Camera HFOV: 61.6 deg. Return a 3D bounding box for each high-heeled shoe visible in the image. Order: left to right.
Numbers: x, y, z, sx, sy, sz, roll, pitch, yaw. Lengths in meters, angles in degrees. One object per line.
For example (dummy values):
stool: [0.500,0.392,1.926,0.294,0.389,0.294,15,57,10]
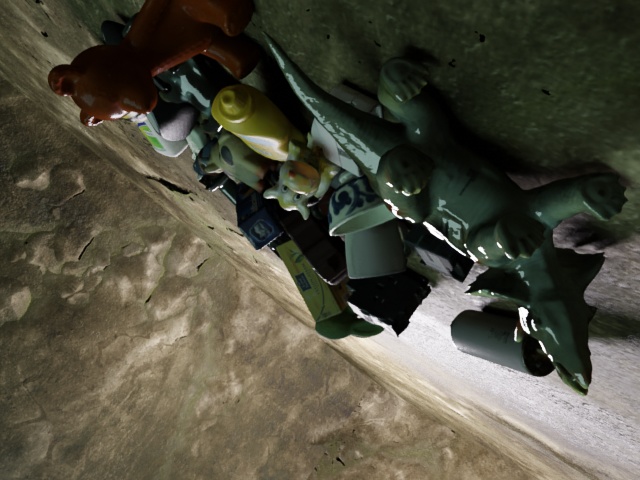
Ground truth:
high-heeled shoe: [-0.290,-0.260,0.912,0.145,0.086,0.248,46,168,5]

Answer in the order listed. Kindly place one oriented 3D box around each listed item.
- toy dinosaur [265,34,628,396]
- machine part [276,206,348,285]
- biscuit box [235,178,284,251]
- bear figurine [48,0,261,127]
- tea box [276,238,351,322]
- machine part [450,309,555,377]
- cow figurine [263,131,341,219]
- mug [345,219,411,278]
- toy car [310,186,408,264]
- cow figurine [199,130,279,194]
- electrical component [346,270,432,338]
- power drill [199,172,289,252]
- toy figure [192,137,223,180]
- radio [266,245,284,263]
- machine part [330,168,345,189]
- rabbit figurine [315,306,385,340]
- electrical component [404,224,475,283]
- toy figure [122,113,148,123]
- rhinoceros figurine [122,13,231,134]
toy dinosaur: [0.122,-0.042,0.508,0.405,0.131,0.192,41,167,10]
machine part: [-0.002,-0.003,0.929,0.179,0.056,0.179,51,-171,-12]
biscuit box: [-0.111,-0.059,0.965,0.059,0.063,0.203,52,-172,-27]
bear figurine: [-0.174,-0.189,0.575,0.132,0.196,0.120,34,163,10]
tea box: [-0.005,0.062,1.065,0.169,0.068,0.098,62,-152,-3]
machine part: [0.282,0.155,0.832,0.079,0.079,0.243,41,167,-17]
cow figurine: [-0.024,-0.071,0.662,0.068,0.098,0.167,33,-156,2]
mug: [0.085,-0.005,0.767,0.081,0.109,0.107,-4,96,62]
toy car: [0.068,-0.014,0.864,0.089,0.053,0.202,-7,139,43]
cow figurine: [-0.135,-0.139,0.896,0.127,0.085,0.195,32,170,-4]
electrical component: [0.116,0.096,0.979,0.134,0.115,0.058,27,162,30]
power drill: [-0.152,-0.072,1.141,0.207,0.086,0.232,41,180,-34]
toy figure: [-0.209,-0.156,1.047,0.058,0.064,0.154,25,163,-23]
radio: [-0.030,0.045,1.275,0.131,0.073,0.229,23,161,49]
machine part: [-0.006,-0.106,0.777,0.139,0.039,0.084,33,158,26]
rabbit figurine: [0.067,0.152,1.175,0.159,0.170,0.121,37,168,4]
electrical component: [0.153,0.001,0.694,0.075,0.048,0.119,27,168,35]
toy figure: [-0.348,-0.252,0.920,0.082,0.089,0.180,-8,-176,5]
rhinoceros figurine: [-0.186,-0.228,0.742,0.190,0.073,0.112,41,168,-18]
